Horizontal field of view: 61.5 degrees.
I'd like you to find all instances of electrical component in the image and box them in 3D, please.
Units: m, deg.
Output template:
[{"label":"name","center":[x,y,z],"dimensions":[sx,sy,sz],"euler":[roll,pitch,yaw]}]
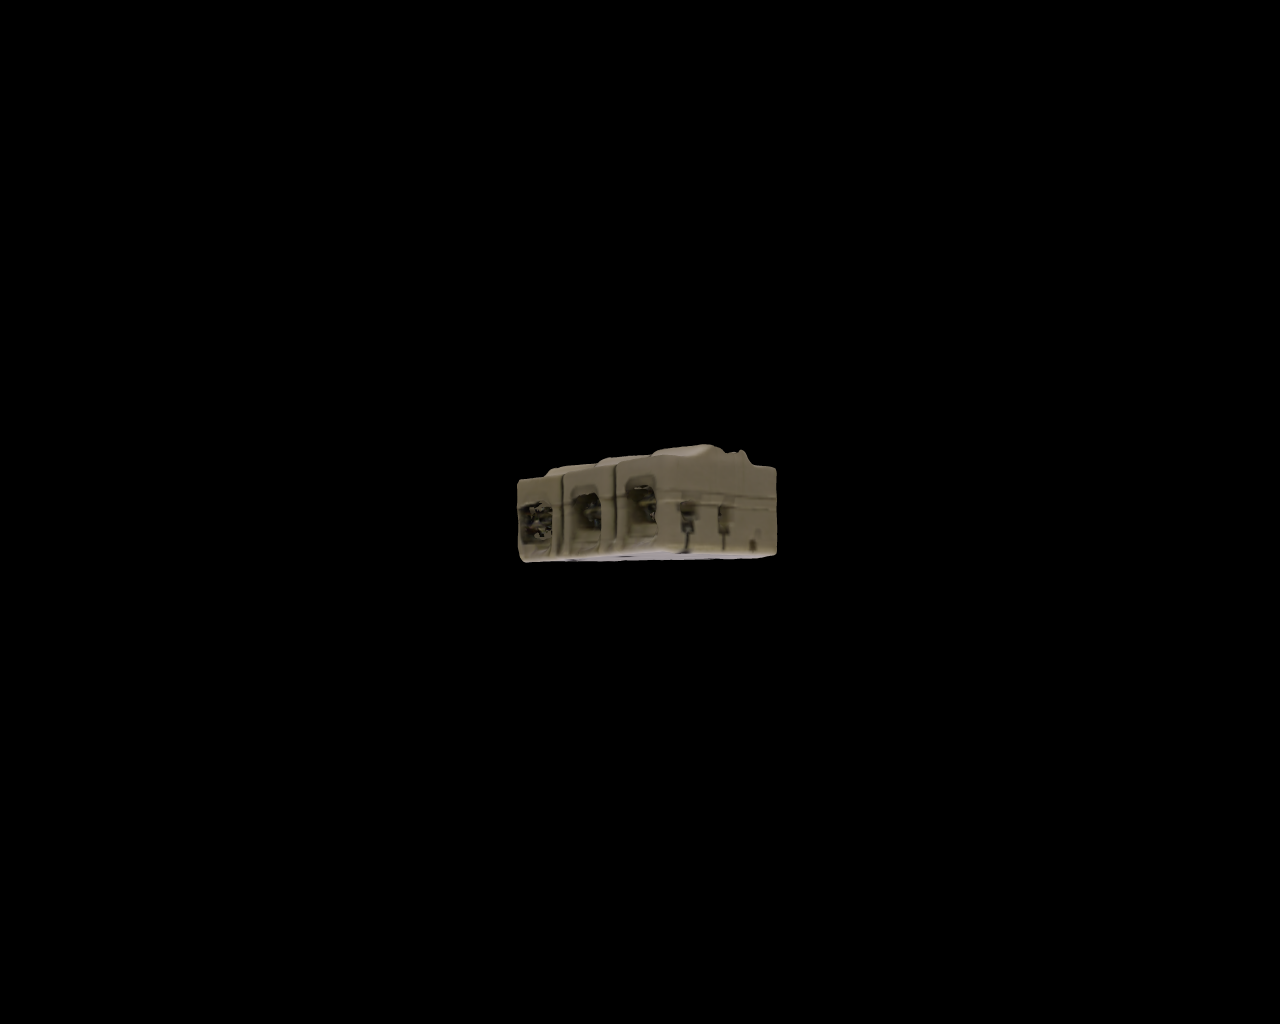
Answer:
[{"label":"electrical component","center":[0.001,-0.003,0.650],"dimensions":[0.089,0.061,0.150],"euler":[4,-6,-39]}]
